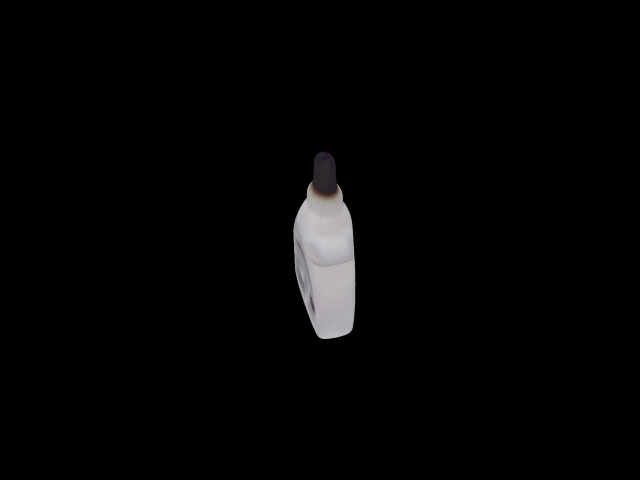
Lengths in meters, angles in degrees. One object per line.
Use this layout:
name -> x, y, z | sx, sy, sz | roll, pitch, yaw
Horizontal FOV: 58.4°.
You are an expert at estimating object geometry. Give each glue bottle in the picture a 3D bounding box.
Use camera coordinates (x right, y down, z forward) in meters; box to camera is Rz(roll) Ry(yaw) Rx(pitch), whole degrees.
glue bottle -> 0.004, 0.001, 0.400 | 0.037, 0.173, 0.078 | -14, 57, -8
